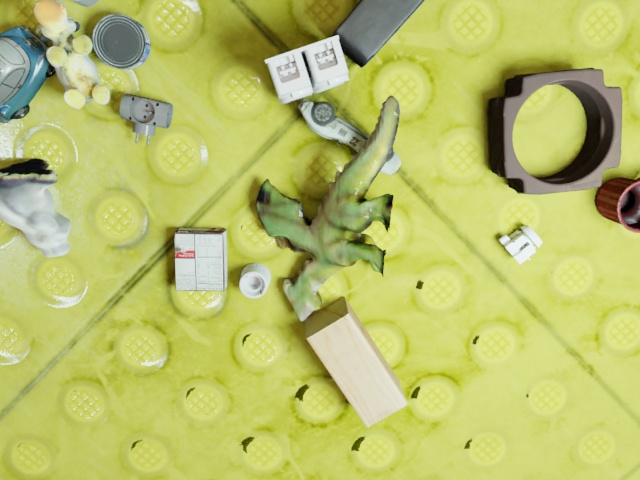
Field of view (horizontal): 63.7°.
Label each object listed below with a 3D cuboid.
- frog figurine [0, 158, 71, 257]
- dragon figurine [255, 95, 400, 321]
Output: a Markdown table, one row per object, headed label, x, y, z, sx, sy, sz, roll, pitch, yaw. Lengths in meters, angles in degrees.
| label | x | y | z | sx | sy | sz | roll | pitch | yaw |
| --- | --- | --- | --- | --- | --- | --- | --- | --- | --- |
| frog figurine | -0.487 | -0.043 | 0.862 | 0.138 | 0.124 | 0.157 | 18 | 114 | 28 |
| dragon figurine | 0.003 | -0.044 | 0.867 | 0.243 | 0.124 | 0.403 | 7 | 111 | 11 |
